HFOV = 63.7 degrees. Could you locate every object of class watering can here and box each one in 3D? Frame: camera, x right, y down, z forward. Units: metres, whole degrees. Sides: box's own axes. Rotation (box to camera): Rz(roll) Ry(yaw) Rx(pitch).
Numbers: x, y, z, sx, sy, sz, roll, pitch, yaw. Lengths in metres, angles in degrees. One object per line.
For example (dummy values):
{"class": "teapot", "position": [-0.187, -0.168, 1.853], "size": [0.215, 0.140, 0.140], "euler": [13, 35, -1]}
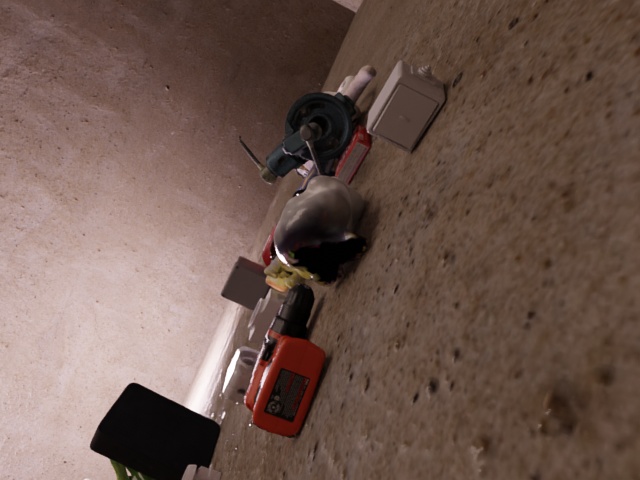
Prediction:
{"class": "watering can", "position": [0.029, -0.250, 1.092], "size": [0.104, 0.224, 0.349], "euler": [23, 2, -9]}

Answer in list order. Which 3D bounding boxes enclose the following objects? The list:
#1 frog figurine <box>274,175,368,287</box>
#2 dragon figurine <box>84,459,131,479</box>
{"class": "frog figurine", "position": [0.002, -0.035, 0.687], "size": [0.123, 0.163, 0.134], "euler": [3, -42, -3]}
{"class": "dragon figurine", "position": [-0.396, 0.608, 1.054], "size": [0.123, 0.403, 0.245], "euler": [-30, 28, -20]}
